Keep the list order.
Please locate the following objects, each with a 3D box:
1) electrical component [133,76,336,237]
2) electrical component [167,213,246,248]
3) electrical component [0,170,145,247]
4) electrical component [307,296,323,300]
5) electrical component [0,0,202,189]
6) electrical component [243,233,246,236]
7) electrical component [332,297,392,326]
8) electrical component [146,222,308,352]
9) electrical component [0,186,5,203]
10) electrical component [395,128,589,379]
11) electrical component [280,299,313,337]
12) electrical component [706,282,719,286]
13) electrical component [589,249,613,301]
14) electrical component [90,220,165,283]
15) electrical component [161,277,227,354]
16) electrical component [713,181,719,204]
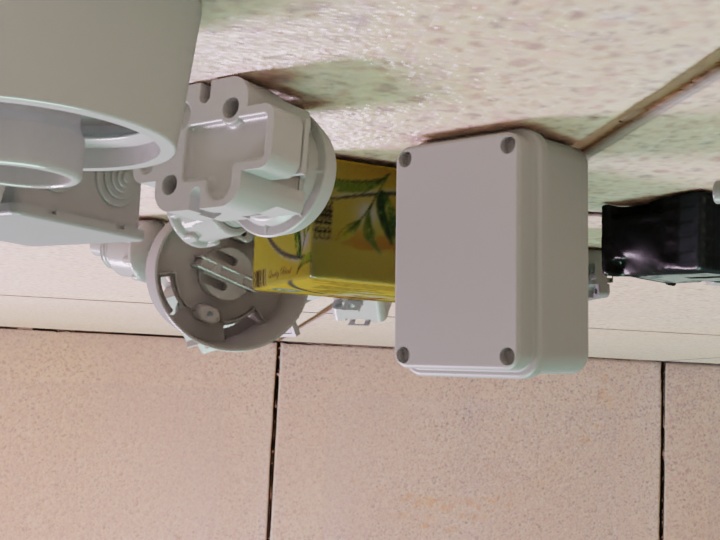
[{"bbox_3d":[-0.047,-0.045,0.454,0.078,0.058,0.057,-3,169,37],"label":"electrical component"},{"bbox_3d":[-0.070,-0.039,0.578,0.062,0.048,0.048,-10,168,33],"label":"electrical component"},{"bbox_3d":[-0.171,-0.043,0.554,0.100,0.048,0.100,-1,172,31],"label":"electrical component"},{"bbox_3d":[-0.047,-0.009,0.781,0.055,0.055,0.047,-2,169,33],"label":"electrical component"},{"bbox_3d":[-0.106,-0.059,0.340,0.108,0.060,0.108,3,173,0],"label":"electrical component"},{"bbox_3d":[-0.099,-0.013,0.850,0.061,0.035,0.035,2,174,25],"label":"electrical component"},{"bbox_3d":[0.000,0.000,0.742,0.042,0.063,0.081,3,-146,16],"label":"electrical component"},{"bbox_3d":[-0.091,0.003,0.715,0.099,0.099,0.064,6,179,-27],"label":"electrical component"},{"bbox_3d":[-0.200,-0.031,0.468,0.100,0.099,0.048,-3,159,37],"label":"electrical component"},{"bbox_3d":[0.061,-0.006,0.512,0.078,0.113,0.057,-3,174,41],"label":"electrical component"},{"bbox_3d":[-0.097,0.017,0.949,0.121,0.078,0.063,-5,-161,47],"label":"electrical component"},{"bbox_3d":[0.294,0.006,0.820,0.062,0.043,0.043,6,173,-14],"label":"electrical component"},{"bbox_3d":[0.164,0.004,0.860,0.064,0.042,0.081,2,174,-14],"label":"electrical component"},{"bbox_3d":[-0.177,-0.016,0.816,0.062,0.048,0.048,7,176,30],"label":"electrical component"},{"bbox_3d":[-0.115,0.018,0.811,0.042,0.081,0.063,-16,-152,16],"label":"electrical component"},{"bbox_3d":[0.202,-0.038,0.516,0.061,0.035,0.035,1,174,34],"label":"electrical component"}]
